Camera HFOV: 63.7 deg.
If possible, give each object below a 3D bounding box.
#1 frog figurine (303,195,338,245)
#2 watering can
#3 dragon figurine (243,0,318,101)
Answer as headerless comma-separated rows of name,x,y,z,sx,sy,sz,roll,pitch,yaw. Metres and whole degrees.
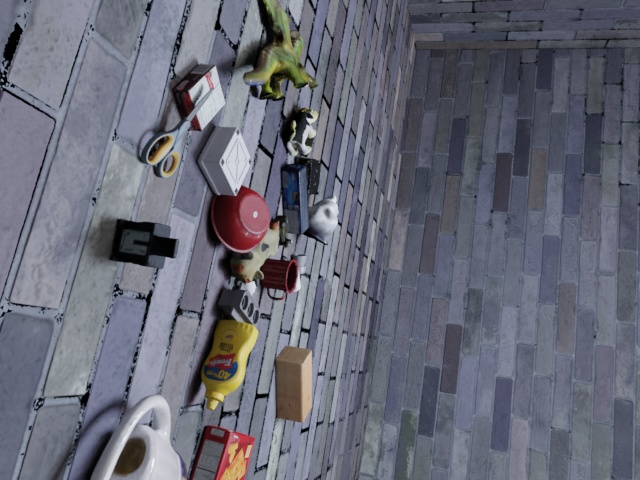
frog figurine,0.005,-0.082,1.631,0.121,0.138,0.161,38,76,-37
watering can,-0.316,0.432,0.823,0.219,0.104,0.356,76,24,-49
dragon figurine,-0.113,-0.478,1.272,0.413,0.122,0.242,-28,105,-71
